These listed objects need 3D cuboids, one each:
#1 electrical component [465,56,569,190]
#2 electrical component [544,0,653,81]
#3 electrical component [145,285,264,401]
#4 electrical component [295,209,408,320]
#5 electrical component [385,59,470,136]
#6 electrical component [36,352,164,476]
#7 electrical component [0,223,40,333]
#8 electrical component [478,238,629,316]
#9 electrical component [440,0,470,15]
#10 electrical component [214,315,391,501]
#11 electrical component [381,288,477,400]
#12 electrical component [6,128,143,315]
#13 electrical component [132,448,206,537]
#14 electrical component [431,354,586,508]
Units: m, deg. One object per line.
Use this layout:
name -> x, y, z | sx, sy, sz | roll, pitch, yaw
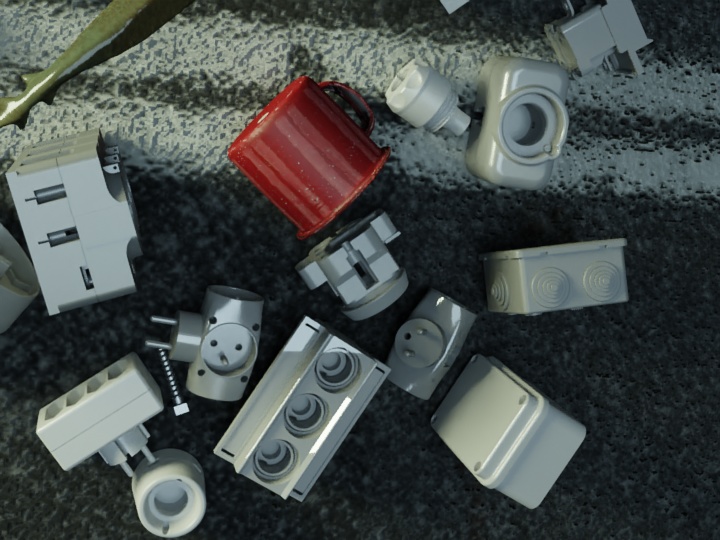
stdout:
electrical component -> 0.119, -0.110, 0.808 | 0.054, 0.059, 0.095 | 7, 100, -15
electrical component -> 0.179, -0.180, 0.817 | 0.064, 0.042, 0.081 | -30, 107, -2
electrical component -> -0.117, 0.051, 0.792 | 0.079, 0.044, 0.077 | 11, 99, -18
electrical component -> 0.000, 0.000, 0.804 | 0.078, 0.058, 0.057 | -35, 105, -4
electrical component -> 0.053, -0.123, 0.797 | 0.062, 0.043, 0.043 | 33, 93, -19
electrical component -> -0.180, 0.117, 0.790 | 0.083, 0.047, 0.075 | -32, 107, -5
electrical component -> -0.262, -0.006, 0.719 | 0.099, 0.099, 0.064 | 34, 98, -18
electrical component -> 0.147, 0.006, 0.820 | 0.100, 0.100, 0.048 | -6, 91, -12
electrical component -> 0.108, -0.280, 0.747 | 0.186, 0.060, 0.105 | -33, 108, 11
electrical component -> -0.045, 0.101, 0.811 | 0.079, 0.063, 0.121 | 33, 93, -18
electrical component -> 0.049, 0.056, 0.819 | 0.043, 0.079, 0.077 | 31, 94, 15
electrical component -> -0.180, -0.038, 0.702 | 0.062, 0.150, 0.089 | -15, 105, -9
electrical component -> -0.143, 0.169, 0.811 | 0.055, 0.047, 0.055 | -3, 103, -13
electrical component -> 0.111, 0.121, 0.828 | 0.057, 0.113, 0.078 | 32, 93, -21
